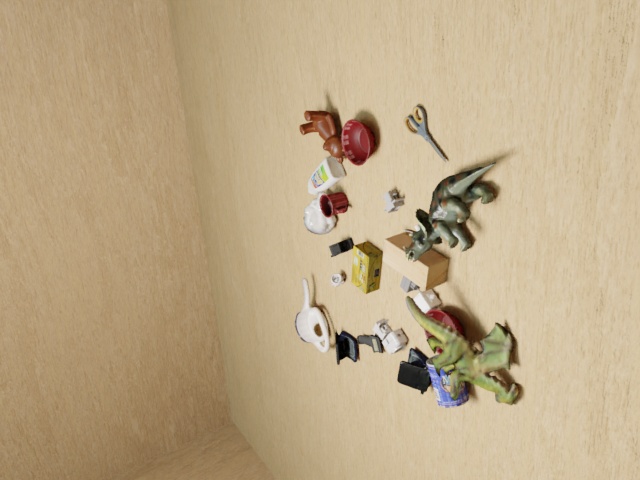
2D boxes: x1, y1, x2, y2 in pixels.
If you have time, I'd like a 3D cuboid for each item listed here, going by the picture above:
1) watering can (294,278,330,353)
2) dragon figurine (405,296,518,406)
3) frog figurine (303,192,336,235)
[{"bbox_3d":[-0.045,0.352,2.375,0.105,0.350,0.221,-16,-8,-29],"label":"watering can"},{"bbox_3d":[0.436,0.310,1.493,0.240,0.410,0.123,-28,0,22],"label":"dragon figurine"},{"bbox_3d":[0.006,-0.104,2.066,0.138,0.156,0.125,32,39,6],"label":"frog figurine"}]
